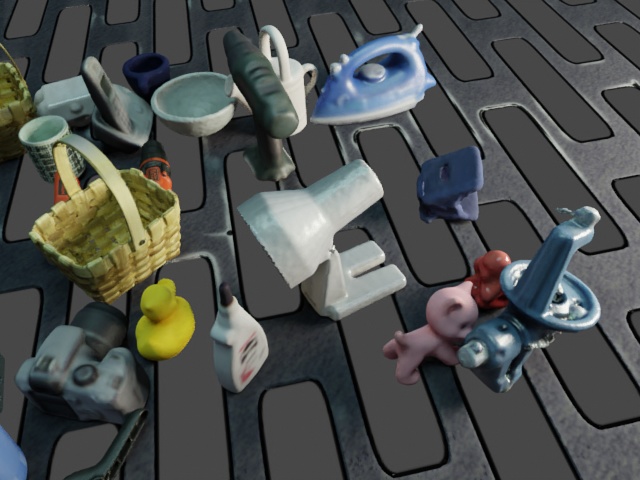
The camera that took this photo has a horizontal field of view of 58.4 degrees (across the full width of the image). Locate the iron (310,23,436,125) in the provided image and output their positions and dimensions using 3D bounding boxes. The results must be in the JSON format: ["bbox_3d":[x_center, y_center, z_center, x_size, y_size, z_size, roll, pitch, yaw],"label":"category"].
[{"bbox_3d":[0.094,-0.318,1.096,0.259,0.141,0.118,-23,49,-17],"label":"iron"}]

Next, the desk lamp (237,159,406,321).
[{"bbox_3d":[0.007,0.003,0.749,0.203,0.214,0.117,-24,50,-18],"label":"desk lamp"}]

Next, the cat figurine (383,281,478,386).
[{"bbox_3d":[0.143,0.107,0.708,0.128,0.118,0.067,-21,49,-16],"label":"cat figurine"}]

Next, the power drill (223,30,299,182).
[{"bbox_3d":[-0.100,-0.214,0.965,0.076,0.209,0.229,-22,49,-16],"label":"power drill"}]

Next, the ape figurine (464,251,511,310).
[{"bbox_3d":[0.234,0.048,0.775,0.076,0.092,0.078,18,50,20],"label":"ape figurine"}]

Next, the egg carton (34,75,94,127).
[{"bbox_3d":[-0.489,-0.272,1.142,0.150,0.069,0.107,-21,49,-15],"label":"egg carton"}]

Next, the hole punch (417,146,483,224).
[{"bbox_3d":[0.204,-0.090,0.908,0.101,0.091,0.108,2,47,6],"label":"hole punch"}]

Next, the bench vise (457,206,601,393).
[{"bbox_3d":[0.254,0.075,0.659,0.121,0.220,0.208,26,53,26],"label":"bench vise"}]

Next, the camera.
[{"bbox_3d":[-0.283,0.143,0.714,0.143,0.101,0.137,6,47,10],"label":"camera"}]

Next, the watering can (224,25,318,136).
[{"bbox_3d":[-0.086,-0.291,1.047,0.100,0.194,0.173,31,56,29],"label":"watering can"}]

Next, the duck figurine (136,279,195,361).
[{"bbox_3d":[-0.212,0.100,0.760,0.077,0.086,0.104,3,47,7],"label":"duck figurine"}]

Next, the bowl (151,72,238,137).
[{"bbox_3d":[-0.233,-0.249,1.099,0.167,0.075,0.167,-2,47,2],"label":"bowl"}]

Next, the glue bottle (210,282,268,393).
[{"bbox_3d":[-0.101,0.110,0.683,0.037,0.173,0.078,19,51,20],"label":"glue bottle"}]

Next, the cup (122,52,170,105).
[{"bbox_3d":[-0.338,-0.305,1.146,0.091,0.095,0.117,-7,47,-3],"label":"cup"}]

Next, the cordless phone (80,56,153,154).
[{"bbox_3d":[-0.376,-0.264,1.047,0.094,0.185,0.147,-6,46,-2],"label":"cordless phone"}]
